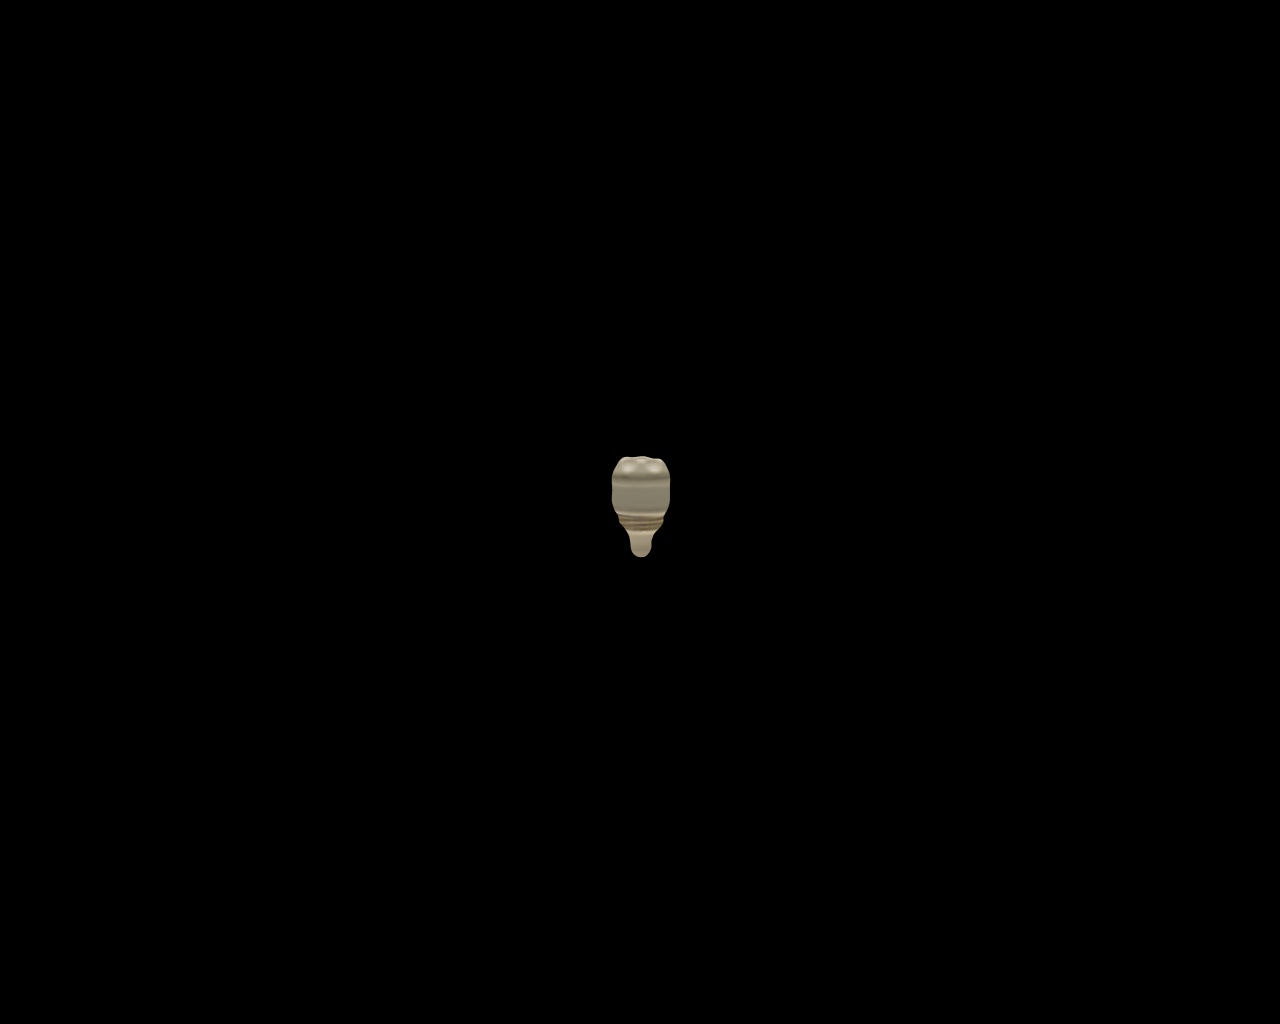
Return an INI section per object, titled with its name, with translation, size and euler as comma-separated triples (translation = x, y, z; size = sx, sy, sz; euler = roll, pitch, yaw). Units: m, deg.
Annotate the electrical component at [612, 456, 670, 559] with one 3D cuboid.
[electrical component]
translation = 0.001, -0.003, 0.650
size = 0.035, 0.061, 0.035
euler = 0, 7, 0
